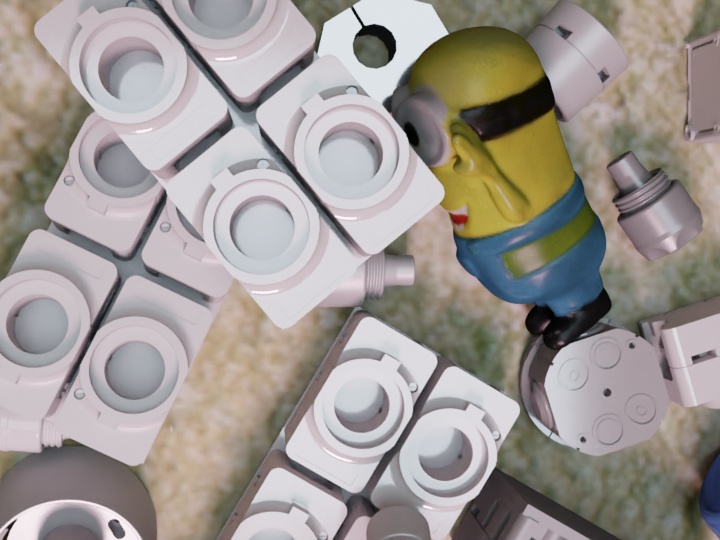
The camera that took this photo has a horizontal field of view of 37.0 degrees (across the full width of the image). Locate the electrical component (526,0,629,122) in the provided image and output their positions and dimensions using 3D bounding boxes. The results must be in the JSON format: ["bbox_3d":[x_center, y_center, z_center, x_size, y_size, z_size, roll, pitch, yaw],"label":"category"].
[{"bbox_3d":[0.118,-0.118,0.618,0.055,0.055,0.047,44,92,-6],"label":"electrical component"}]

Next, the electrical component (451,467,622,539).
[{"bbox_3d":[0.133,0.185,0.617,0.150,0.089,0.061,30,90,-6],"label":"electrical component"}]

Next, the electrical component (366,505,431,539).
[{"bbox_3d":[0.021,0.152,0.555,0.044,0.065,0.044,-1,112,-1],"label":"electrical component"}]

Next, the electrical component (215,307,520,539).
[{"bbox_3d":[-0.002,0.129,0.616,0.105,0.060,0.186,31,90,-6],"label":"electrical component"}]

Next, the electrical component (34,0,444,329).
[{"bbox_3d":[-0.057,-0.074,0.530,0.105,0.060,0.186,-40,92,-3],"label":"electrical component"}]

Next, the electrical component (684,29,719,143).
[{"bbox_3d":[0.231,-0.106,0.607,0.061,0.096,0.061,-1,93,-6],"label":"electrical component"}]

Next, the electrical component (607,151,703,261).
[{"bbox_3d":[0.169,-0.040,0.632,0.043,0.043,0.062,-36,94,-2],"label":"electrical component"}]

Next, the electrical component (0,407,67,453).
[{"bbox_3d":[-0.180,0.087,0.611,0.061,0.035,0.035,7,92,-7],"label":"electrical component"}]

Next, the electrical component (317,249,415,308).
[{"bbox_3d":[0.000,0.000,0.618,0.062,0.043,0.043,0,93,-7],"label":"electrical component"}]

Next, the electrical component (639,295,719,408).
[{"bbox_3d":[0.221,0.046,0.638,0.089,0.050,0.055,-17,95,-4],"label":"electrical component"}]

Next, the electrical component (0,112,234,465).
[{"bbox_3d":[-0.124,-0.001,0.582,0.105,0.060,0.186,26,80,-6],"label":"electrical component"}]

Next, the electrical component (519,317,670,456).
[{"bbox_3d":[0.137,0.068,0.631,0.080,0.051,0.080,0,93,-5],"label":"electrical component"}]

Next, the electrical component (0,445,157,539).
[{"bbox_3d":[-0.166,0.158,0.613,0.099,0.064,0.099,-3,106,-10],"label":"electrical component"}]
